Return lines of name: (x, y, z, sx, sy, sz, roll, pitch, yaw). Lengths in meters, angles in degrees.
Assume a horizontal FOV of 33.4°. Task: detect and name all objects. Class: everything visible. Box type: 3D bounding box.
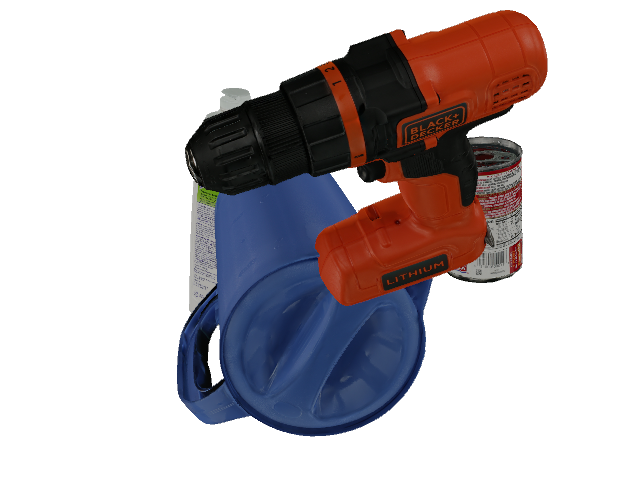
pitcher: (-0.025, 0.029, 0.779, 0.149, 0.145, 0.243, 6, 22, -13)
soup can: (0.131, -0.025, 0.868, 0.068, 0.102, 0.068, -5, 25, 2)
bleach bottle: (-0.087, -0.033, 1.122, 0.103, 0.251, 0.068, 15, 25, 25)
power drill: (0.028, -0.033, 0.580, 0.184, 0.057, 0.187, -18, -27, -5)
